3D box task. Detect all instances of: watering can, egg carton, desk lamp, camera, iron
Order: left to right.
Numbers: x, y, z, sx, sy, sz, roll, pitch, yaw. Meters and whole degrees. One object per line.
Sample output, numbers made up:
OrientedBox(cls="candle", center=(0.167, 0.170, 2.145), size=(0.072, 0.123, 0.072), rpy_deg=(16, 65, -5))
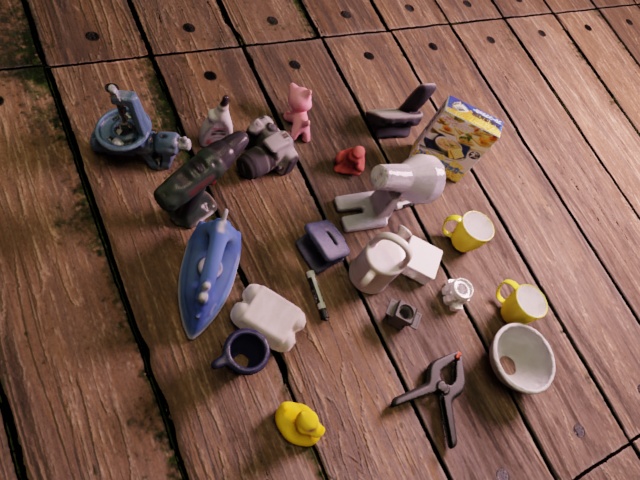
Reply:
OrientedBox(cls="iron", center=(-0.226, 0.065, 1.173), size=(0.119, 0.141, 0.258), rpy_deg=(15, 60, -12))
OrientedBox(cls="camera", center=(-0.140, -0.217, 1.375), size=(0.137, 0.100, 0.143), rpy_deg=(-35, 79, -31))
OrientedBox(cls="egg carton", center=(-0.109, 0.165, 1.205), size=(0.150, 0.069, 0.107), rpy_deg=(31, 58, -2))
OrientedBox(cls="watering can", center=(0.145, 0.035, 1.292), size=(0.101, 0.194, 0.173), rpy_deg=(21, 59, -8))
OrientedBox(cls="desk lamp", center=(0.168, -0.115, 1.367), size=(0.204, 0.213, 0.118), rpy_deg=(-11, 68, -24))

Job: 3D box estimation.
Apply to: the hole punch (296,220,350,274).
OrientedBox(cls="hole punch", center=(0.012, 0.005, 1.321), size=(0.101, 0.091, 0.108), rpy_deg=(-27, 75, -29))

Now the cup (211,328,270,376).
OrientedBox(cls="cup", center=(-0.164, 0.237, 1.133), size=(0.118, 0.095, 0.091), rpy_deg=(-20, 72, -27))

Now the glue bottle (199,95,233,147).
OrientedBox(cls="glue bottle", center=(-0.234, -0.278, 1.330), size=(0.078, 0.173, 0.037), rpy_deg=(-9, 67, -23))

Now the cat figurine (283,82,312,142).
OrientedBox(cls="cat figurine", center=(-0.048, -0.332, 1.459), size=(0.067, 0.117, 0.127), rpy_deg=(-4, 65, -21))

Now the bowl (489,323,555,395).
OrientedBox(cls="bowl", center=(0.461, 0.285, 1.347), size=(0.168, 0.074, 0.167), rpy_deg=(9, 61, -16))

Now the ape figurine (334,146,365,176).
OrientedBox(cls="ape figurine", center=(0.085, -0.208, 1.457), size=(0.078, 0.092, 0.076), rpy_deg=(46, 58, 7))

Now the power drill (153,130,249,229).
OrientedBox(cls="power drill", center=(-0.254, -0.119, 1.219), size=(0.075, 0.208, 0.230), rpy_deg=(43, 58, 6))

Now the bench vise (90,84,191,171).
OrientedBox(cls="bench vise", center=(-0.385, -0.252, 1.234), size=(0.208, 0.219, 0.121), rpy_deg=(-6, 66, -22))

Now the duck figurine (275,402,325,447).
OrientedBox(cls="duck figurine", center=(-0.035, 0.356, 1.123), size=(0.104, 0.086, 0.078), rpy_deg=(38, 58, 2))

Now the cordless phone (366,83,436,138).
OrientedBox(cls="cordless phone", center=(0.218, -0.362, 1.531), size=(0.148, 0.185, 0.094), rpy_deg=(-12, 68, -25))
